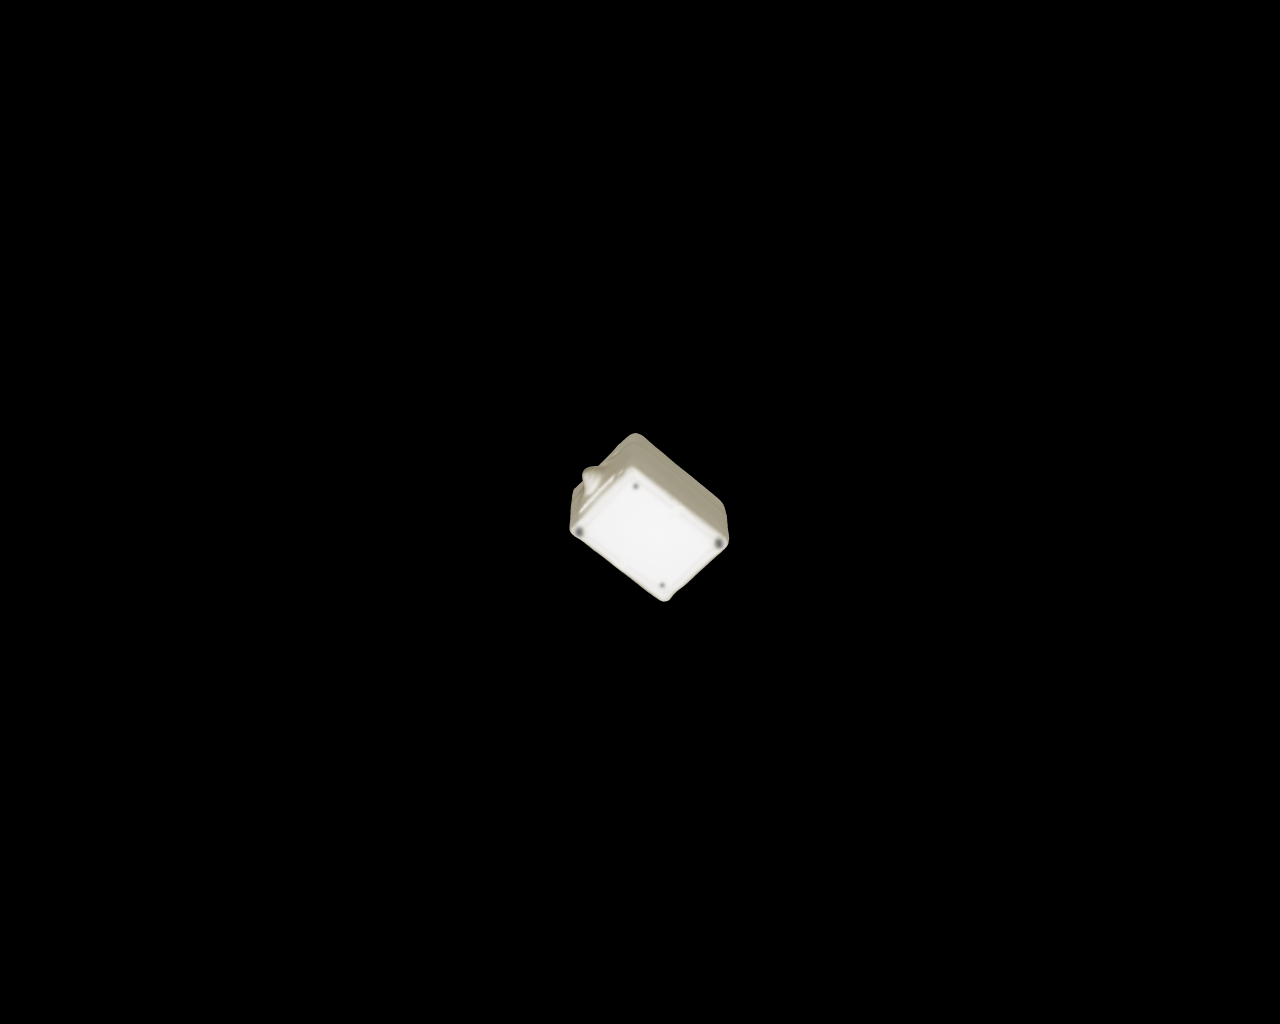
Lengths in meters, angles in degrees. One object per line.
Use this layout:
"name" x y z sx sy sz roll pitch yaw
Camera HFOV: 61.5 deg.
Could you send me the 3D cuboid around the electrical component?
"electrical component" 0.001 -0.003 0.650 0.096 0.061 0.061 38 22 -18
